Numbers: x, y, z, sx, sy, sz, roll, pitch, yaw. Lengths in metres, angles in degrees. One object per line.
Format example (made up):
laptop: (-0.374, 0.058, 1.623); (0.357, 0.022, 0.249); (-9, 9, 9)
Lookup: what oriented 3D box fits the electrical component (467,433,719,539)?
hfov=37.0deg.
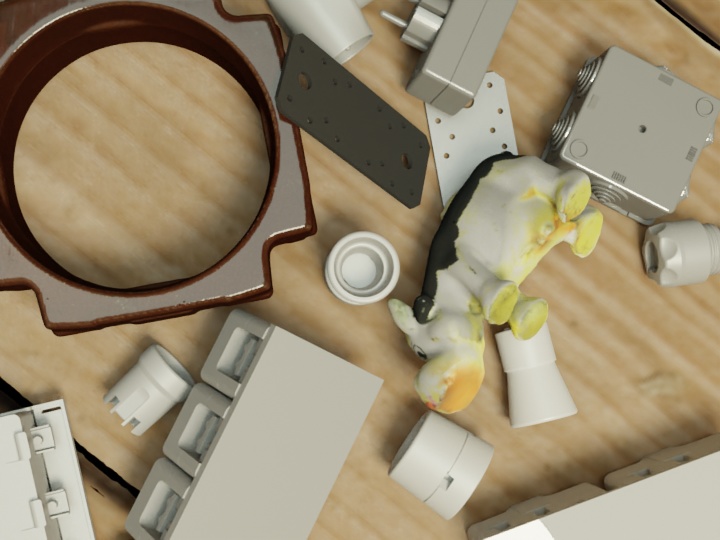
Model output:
electrical component: (0.174, 0.185, 0.685); (0.186, 0.060, 0.105); (-19, 88, -6)

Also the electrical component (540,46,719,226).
electrical component: (0.178, -0.089, 0.708); (0.100, 0.048, 0.099); (26, 84, -3)

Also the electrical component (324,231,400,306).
electrical component: (0.000, 0.000, 0.683); (0.045, 0.055, 0.045); (0, 87, -5)

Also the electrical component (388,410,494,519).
electrical component: (0.050, 0.122, 0.682); (0.047, 0.055, 0.055); (33, 84, 1)

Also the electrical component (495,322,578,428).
electrical component: (0.111, 0.066, 0.697); (0.044, 0.044, 0.065); (-13, 83, -6)

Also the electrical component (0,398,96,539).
electrical component: (-0.208, 0.147, 0.651); (0.079, 0.063, 0.121); (-13, 88, -6)

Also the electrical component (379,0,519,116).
electrical component: (0.050, -0.157, 0.695); (0.076, 0.047, 0.083); (26, 78, -8)

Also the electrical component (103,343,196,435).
electrical component: (-0.133, 0.076, 0.675); (0.046, 0.040, 0.040); (-43, 91, -1)

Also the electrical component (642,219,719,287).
electrical component: (0.222, -0.013, 0.710); (0.062, 0.043, 0.043); (-8, 87, -7)

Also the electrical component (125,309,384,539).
electrical component: (-0.066, 0.110, 0.655); (0.089, 0.062, 0.150); (30, 84, -34)

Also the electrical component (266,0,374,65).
electrical component: (-0.016, -0.181, 0.699); (0.079, 0.043, 0.077); (-36, 90, -7)
